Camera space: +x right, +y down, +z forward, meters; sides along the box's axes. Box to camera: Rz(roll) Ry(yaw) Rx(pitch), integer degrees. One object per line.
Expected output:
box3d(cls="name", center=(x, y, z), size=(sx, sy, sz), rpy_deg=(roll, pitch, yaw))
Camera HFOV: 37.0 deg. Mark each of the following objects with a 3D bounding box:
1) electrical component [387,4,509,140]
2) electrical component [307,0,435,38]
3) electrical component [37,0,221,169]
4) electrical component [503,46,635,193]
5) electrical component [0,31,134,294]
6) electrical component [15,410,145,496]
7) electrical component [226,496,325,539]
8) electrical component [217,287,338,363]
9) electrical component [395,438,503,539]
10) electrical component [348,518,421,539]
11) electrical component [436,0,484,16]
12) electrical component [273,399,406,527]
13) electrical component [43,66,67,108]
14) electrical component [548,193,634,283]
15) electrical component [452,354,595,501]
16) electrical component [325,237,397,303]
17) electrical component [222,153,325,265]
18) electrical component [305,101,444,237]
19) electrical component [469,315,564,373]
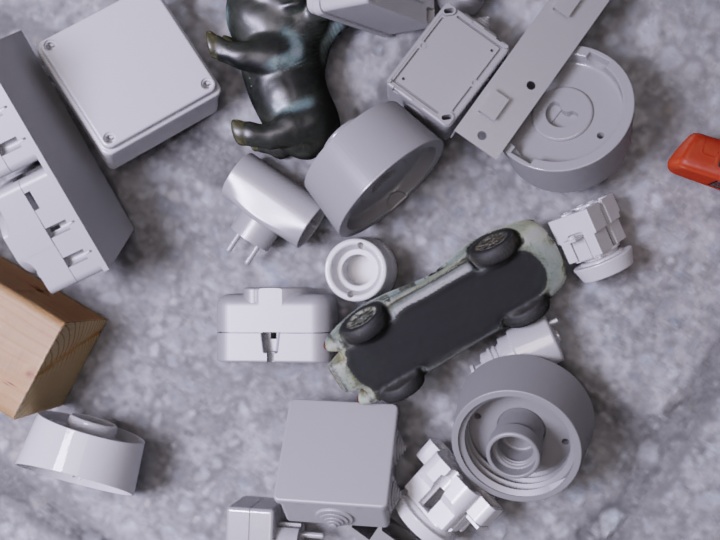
box3d(cls="electrical component", center=(0.073, -0.160, 0.854), size=(0.062, 0.061, 0.096), rpy_deg=(37, 87, 6))
box3d(cls="electrical component", center=(0.009, -0.245, 0.833), size=(0.056, 0.109, 0.108), rpy_deg=(-2, 89, 32))
box3d(cls="electrical component", center=(-0.187, -0.157, 0.879), size=(0.109, 0.056, 0.108), rpy_deg=(-32, 85, -13))
box3d(cls="electrical component", center=(0.159, -0.111, 0.833), size=(0.108, 0.060, 0.108), rpy_deg=(-6, 67, 15))
box3d(cls="electrical component", center=(-0.260, -0.085, 0.849), size=(0.060, 0.105, 0.186), rpy_deg=(-24, 108, 8))
box3d(cls="electrical component", center=(-0.228, 0.153, 0.881), size=(0.099, 0.099, 0.064), rpy_deg=(17, 86, 9))
box3d(cls="electrical component", center=(-0.067, 0.224, 0.878), size=(0.077, 0.047, 0.065), rpy_deg=(2, 90, 9))
box3d(cls="electrical component", center=(-0.067, 0.044, 0.876), size=(0.095, 0.054, 0.059), rpy_deg=(0, 90, 9))
box3d(cls="electrical component", center=(0.066, 0.182, 0.851), size=(0.057, 0.058, 0.078), rpy_deg=(-49, 61, 9))
box3d(cls="electrical component", center=(0.021, 0.238, 0.868), size=(0.081, 0.042, 0.063), rpy_deg=(35, 97, 8))
box3d(cls="electrical component", center=(0.081, -0.230, 0.844), size=(0.040, 0.078, 0.040), rpy_deg=(0, 77, 0))
box3d(cls="electrical component", center=(-0.015, 0.154, 0.852), size=(0.100, 0.048, 0.099), rpy_deg=(2, 55, 9))
box3d(cls="electrical component", center=(-0.285, -0.141, 0.917), size=(0.064, 0.042, 0.081), rpy_deg=(12, 92, 7))
box3d(cls="electrical component", center=(0.183, -0.023, 0.837), size=(0.048, 0.066, 0.055), rpy_deg=(-21, 95, 45))
box3d(cls="electrical component", center=(0.122, 0.126, 0.822), size=(0.108, 0.060, 0.108), rpy_deg=(7, 116, 15))
box3d(cls="electrical component", center=(0.000, 0.000, 0.869), size=(0.055, 0.047, 0.055), rpy_deg=(0, 90, 9))
box3d(cls="electrical component", center=(-0.080, -0.042, 0.883), size=(0.077, 0.043, 0.079), rpy_deg=(35, 95, 8))
box3d(cls="electrical component", center=(0.005, -0.084, 0.840), size=(0.108, 0.108, 0.060), rpy_deg=(-43, 78, 6))
box3d(cls="electrical component", center=(0.125, 0.065, 0.852), size=(0.078, 0.040, 0.040), rpy_deg=(-25, 86, 8))
